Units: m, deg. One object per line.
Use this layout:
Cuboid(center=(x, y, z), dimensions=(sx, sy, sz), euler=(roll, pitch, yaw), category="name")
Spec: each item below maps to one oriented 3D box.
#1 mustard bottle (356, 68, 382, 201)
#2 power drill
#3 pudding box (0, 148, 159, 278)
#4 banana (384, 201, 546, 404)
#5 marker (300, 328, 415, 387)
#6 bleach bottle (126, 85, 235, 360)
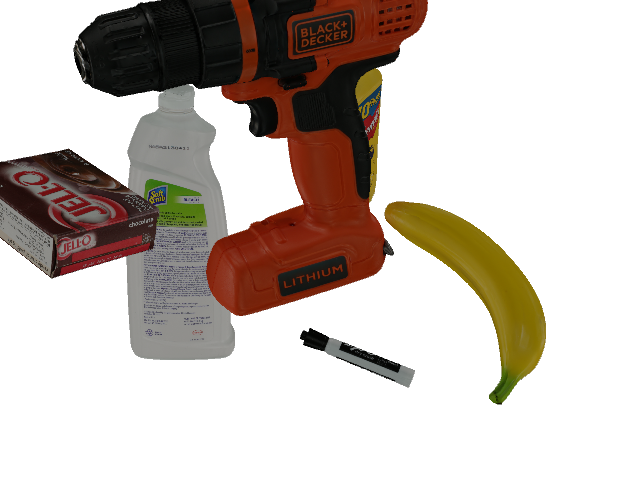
Cuboid(center=(0.026, -0.116, 1.041), dimensions=(0.058, 0.192, 0.096), euler=(21, 42, 22), category="mustard bottle")
Cuboid(center=(-0.030, -0.052, 0.570), dimensions=(0.184, 0.188, 0.057), euler=(-15, 39, -18), category="power drill")
Cuboid(center=(-0.185, -0.022, 0.759), dimensions=(0.114, 0.039, 0.089), euler=(29, 30, 33), category="pudding box")
Cuboid(center=(0.117, 0.030, 0.804), dimensions=(0.069, 0.198, 0.037), euler=(-15, -41, -16), category="banana")
Cuboid(center=(0.036, 0.118, 1.081), dimensions=(0.121, 0.020, 0.020), euler=(22, 2, 6), category="marker")
Cuboid(center=(-0.124, -0.016, 0.965), dimensions=(0.102, 0.251, 0.068), euler=(0, 23, -11), category="bleach bottle")
